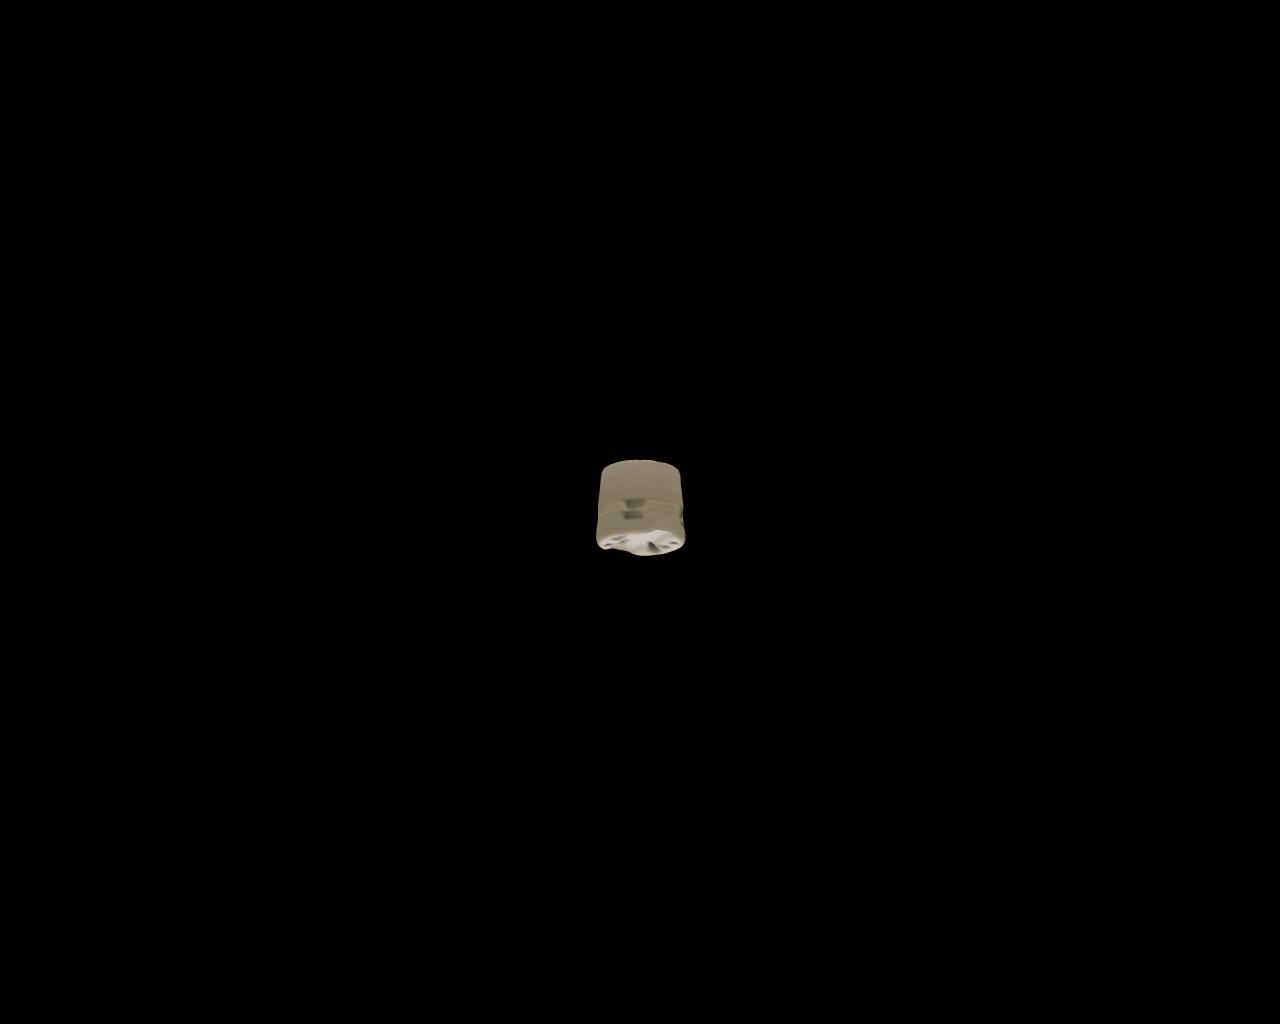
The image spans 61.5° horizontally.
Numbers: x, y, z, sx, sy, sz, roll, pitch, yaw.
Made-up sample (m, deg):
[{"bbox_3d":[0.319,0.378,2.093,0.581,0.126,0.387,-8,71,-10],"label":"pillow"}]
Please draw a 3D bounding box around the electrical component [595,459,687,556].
[{"bbox_3d":[0.001,-0.003,0.650,0.055,0.047,0.055,0,-16,0],"label":"electrical component"}]
